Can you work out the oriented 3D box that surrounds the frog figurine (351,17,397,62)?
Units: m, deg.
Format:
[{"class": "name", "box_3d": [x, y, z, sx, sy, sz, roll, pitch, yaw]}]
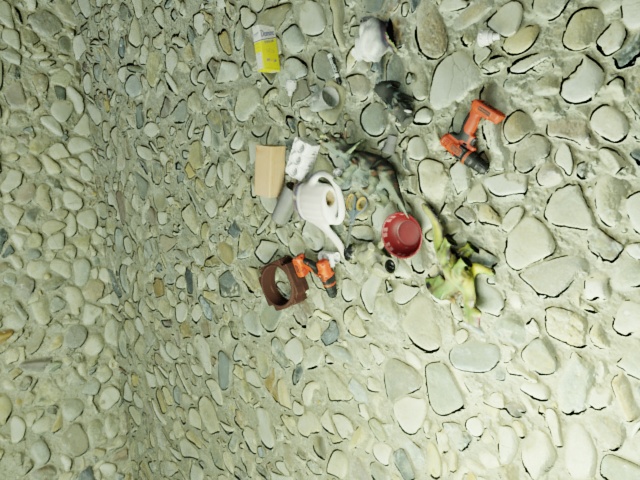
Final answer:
[{"class": "frog figurine", "box_3d": [0.164, -0.658, 1.714, 0.158, 0.125, 0.135, -11, 111, 30]}]

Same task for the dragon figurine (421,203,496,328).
[{"class": "dragon figurine", "box_3d": [0.407, 0.097, 1.669, 0.418, 0.122, 0.237, 58, 137, 32]}]

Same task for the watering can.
[{"class": "watering can", "box_3d": [0.006, -0.099, 1.964, 0.225, 0.105, 0.343, 8, 114, 40]}]
